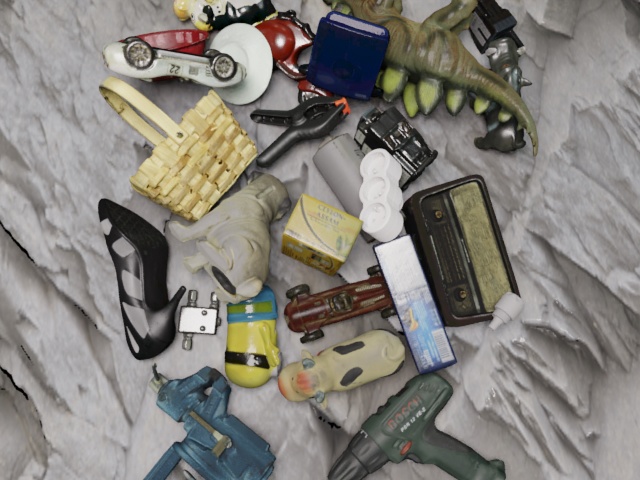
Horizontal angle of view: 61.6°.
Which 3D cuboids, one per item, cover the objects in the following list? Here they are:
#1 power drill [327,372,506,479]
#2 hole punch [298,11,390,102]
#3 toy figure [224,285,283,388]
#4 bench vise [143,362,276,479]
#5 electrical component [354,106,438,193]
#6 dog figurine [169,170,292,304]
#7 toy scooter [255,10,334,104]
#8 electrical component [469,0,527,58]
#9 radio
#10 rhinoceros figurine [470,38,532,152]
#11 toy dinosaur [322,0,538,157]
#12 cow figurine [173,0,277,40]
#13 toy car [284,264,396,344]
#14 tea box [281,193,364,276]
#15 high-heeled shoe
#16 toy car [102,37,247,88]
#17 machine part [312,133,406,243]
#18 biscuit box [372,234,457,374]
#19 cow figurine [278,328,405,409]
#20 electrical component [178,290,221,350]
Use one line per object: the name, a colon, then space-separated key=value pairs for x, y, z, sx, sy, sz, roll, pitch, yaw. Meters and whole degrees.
power drill: x=0.153 y=0.330 z=0.801 sx=0.207 sy=0.086 sz=0.232 roll=38 pitch=75 yaw=11
hole punch: x=0.041 y=-0.275 z=0.814 sx=0.142 sy=0.092 sz=0.115 roll=16 pitch=114 yaw=-2
toy figure: x=-0.105 y=0.130 z=0.813 sx=0.089 sy=0.082 sz=0.180 roll=-9 pitch=85 yaw=5
bench vise: x=-0.192 y=0.304 z=0.750 sx=0.223 sy=0.129 sz=0.240 roll=39 pitch=70 yaw=1
electrical component: x=0.115 y=-0.150 z=0.870 sx=0.058 sy=0.115 sz=0.134 roll=-42 pitch=87 yaw=-13
dog figurine: x=-0.089 y=-0.012 z=0.766 sx=0.190 sy=0.121 sz=0.172 roll=-38 pitch=65 yaw=-27
toy scooter: x=-0.026 y=-0.314 z=0.893 sx=0.184 sy=0.075 sz=0.135 roll=44 pitch=112 yaw=0
electrical component: x=0.309 y=-0.367 z=0.951 sx=0.048 sy=0.075 sz=0.119 roll=-28 pitch=85 yaw=-11
radio: x=0.222 y=0.021 z=0.864 sx=0.131 sy=0.073 sz=0.229 roll=-14 pitch=80 yaw=-8
rhinoceros figurine: x=0.306 y=-0.241 z=0.906 sx=0.073 sy=0.112 sz=0.190 roll=-1 pitch=87 yaw=-3
toy dinosaur: x=0.173 y=-0.304 z=0.878 sx=0.472 sy=0.105 sz=0.198 roll=35 pitch=103 yaw=24
cow figurine: x=-0.160 y=-0.389 z=0.920 sx=0.167 sy=0.068 sz=0.098 roll=-22 pitch=87 yaw=-8
toy car: x=0.043 y=0.097 z=0.847 sx=0.202 sy=0.053 sz=0.089 roll=-15 pitch=78 yaw=-7
tea box: x=-0.002 y=-0.002 z=0.802 sx=0.098 sy=0.169 sz=0.068 roll=26 pitch=80 yaw=-1
high-heeled shoe: x=-0.296 y=0.060 z=0.831 sx=0.249 sy=0.086 sz=0.145 roll=46 pitch=109 yaw=22
toy car: x=-0.205 y=-0.252 z=0.773 sx=0.202 sy=0.074 sz=0.056 roll=0 pitch=112 yaw=-27
machine part: x=0.063 y=-0.084 z=0.870 sx=0.079 sy=0.079 sz=0.243 roll=-31 pitch=82 yaw=-10
biscuit box: x=0.140 y=0.094 z=0.803 sx=0.059 sy=0.063 sz=0.202 roll=-20 pitch=88 yaw=3
cow figurine: x=0.033 y=0.188 z=0.789 sx=0.195 sy=0.127 sz=0.085 roll=-17 pitch=78 yaw=-10
electrical component: x=-0.186 y=0.125 z=0.836 sx=0.063 sy=0.021 sz=0.094 roll=6 pitch=77 yaw=-4
